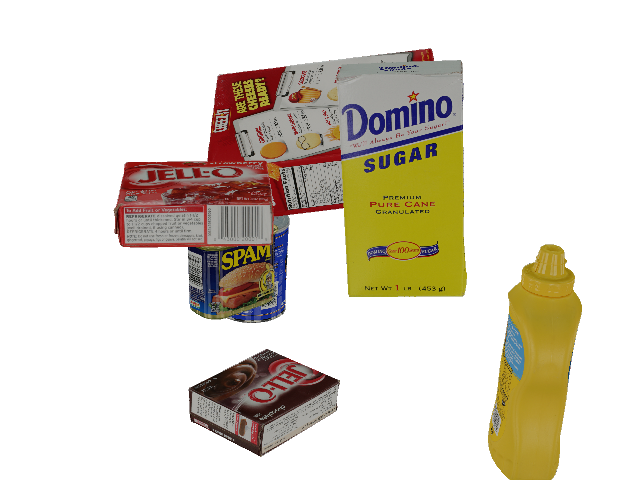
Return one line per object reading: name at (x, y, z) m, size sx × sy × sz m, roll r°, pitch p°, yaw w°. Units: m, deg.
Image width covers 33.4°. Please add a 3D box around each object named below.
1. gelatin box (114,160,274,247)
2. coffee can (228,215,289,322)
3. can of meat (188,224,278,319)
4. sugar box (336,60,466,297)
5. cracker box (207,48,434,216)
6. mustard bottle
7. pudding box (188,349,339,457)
gelatin box at (-0.074, -0.023, 0.628) m, size 0.089 × 0.030 × 0.073 m, roll -1°, pitch 23°, yaw -5°
coffee can at (-0.098, 0.032, 1.521) m, size 0.103 × 0.140 × 0.103 m, roll 3°, pitch 23°, yaw -1°
can of meat at (-0.094, 0.030, 1.143) m, size 0.101 × 0.084 × 0.058 m, roll -17°, pitch 26°, yaw -42°
sugar box at (0.063, -0.045, 0.807) m, size 0.093 × 0.176 × 0.048 m, roll -1°, pitch 23°, yaw 8°
cracker box at (0.009, -0.100, 1.000) m, size 0.214 × 0.072 × 0.164 m, roll -7°, pitch 39°, yaw 5°
mustard bottle at (0.175, 0.094, 0.867) m, size 0.058 × 0.192 × 0.096 m, roll 3°, pitch 23°, yaw 2°
pudding box at (-0.051, 0.146, 0.976) m, size 0.090 × 0.039 × 0.113 m, roll 18°, pitch 28°, yaw 34°
